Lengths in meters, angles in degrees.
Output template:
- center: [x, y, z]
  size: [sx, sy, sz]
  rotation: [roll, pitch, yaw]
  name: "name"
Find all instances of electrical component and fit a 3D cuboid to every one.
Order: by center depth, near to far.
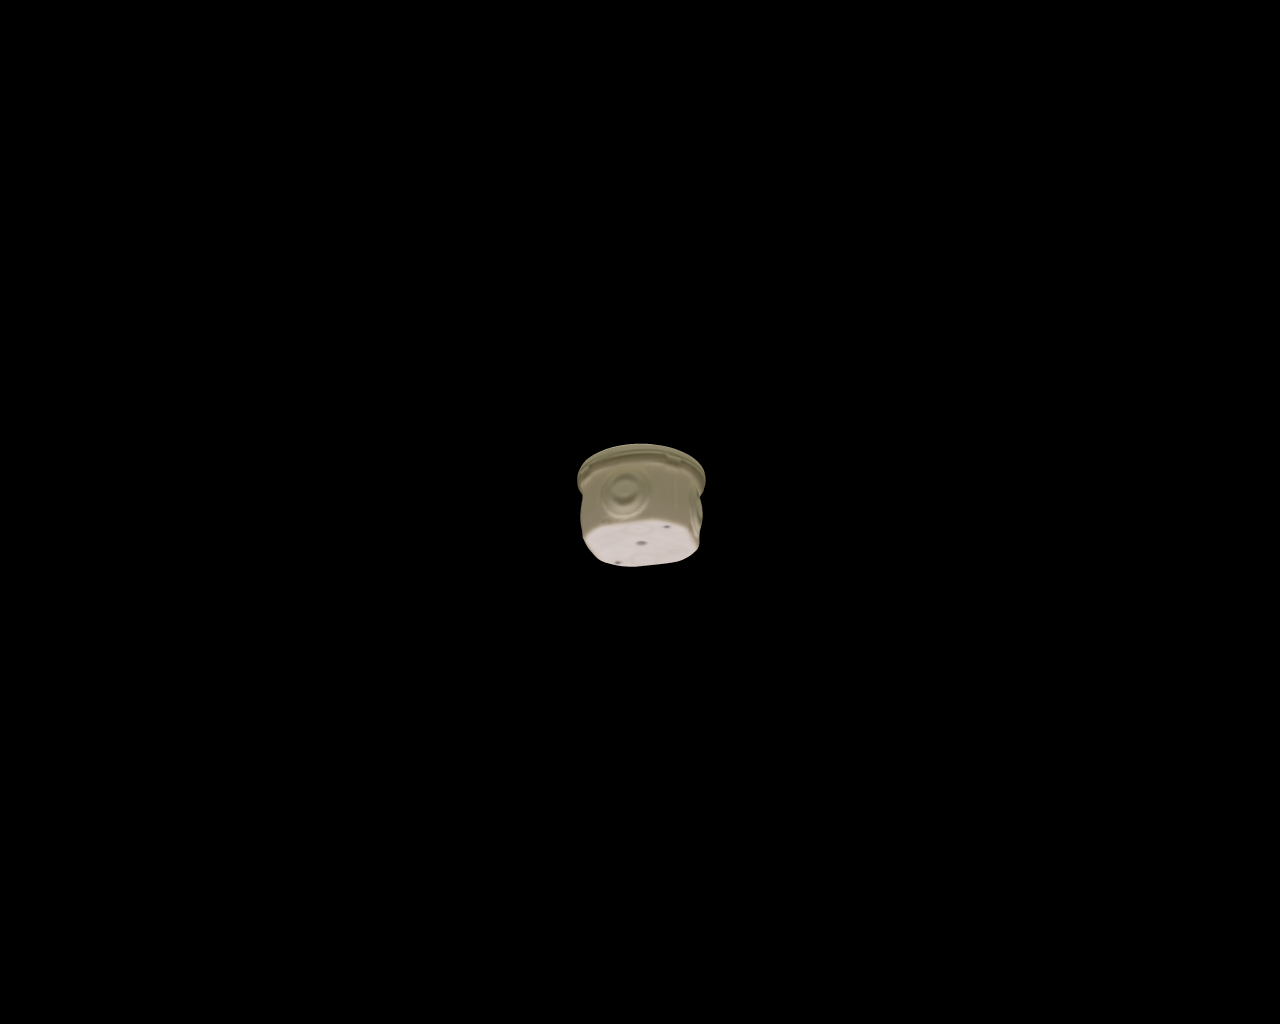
- center: [0.001, -0.003, 0.650]
  size: [0.080, 0.051, 0.080]
  rotation: [0, -26, 0]
  name: "electrical component"
